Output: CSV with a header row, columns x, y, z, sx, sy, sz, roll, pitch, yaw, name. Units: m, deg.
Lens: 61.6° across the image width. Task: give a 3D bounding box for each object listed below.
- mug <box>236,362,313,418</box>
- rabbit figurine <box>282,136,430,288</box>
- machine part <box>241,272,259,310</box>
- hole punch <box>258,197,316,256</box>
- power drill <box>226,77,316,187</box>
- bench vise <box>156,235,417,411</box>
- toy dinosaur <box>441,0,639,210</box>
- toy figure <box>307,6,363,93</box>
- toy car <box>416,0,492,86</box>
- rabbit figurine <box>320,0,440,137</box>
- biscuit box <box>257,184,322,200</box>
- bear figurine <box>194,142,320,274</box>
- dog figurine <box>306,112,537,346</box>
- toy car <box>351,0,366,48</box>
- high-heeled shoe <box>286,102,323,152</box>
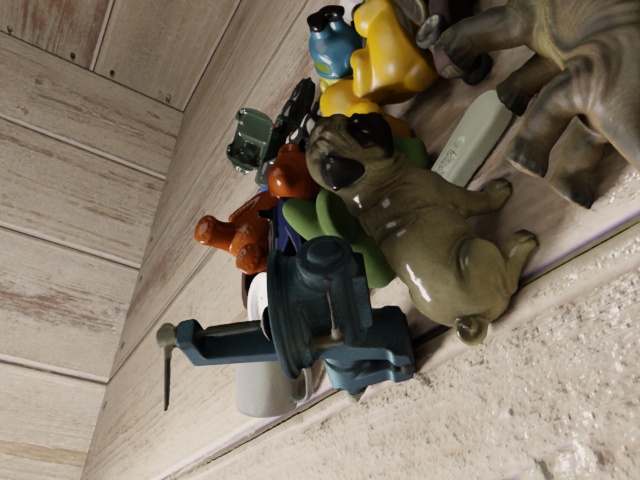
x,y,z,sx,sy,sz,roll,pitch,yaw,name
-0.063,0.168,0.702,0.110,0.081,0.107,0,98,33,mug
0.048,-0.032,0.609,0.121,0.159,0.170,-20,68,49,rabbit figurine
-0.076,0.037,0.905,0.179,0.056,0.179,-46,34,43,machine part
-0.001,-0.002,0.691,0.092,0.142,0.116,-36,53,54,hole punch
-0.087,-0.201,1.003,0.207,0.086,0.231,-41,-27,-72,power drill
-0.033,0.092,0.526,0.223,0.241,0.129,74,-172,-54,bench vise
0.208,-0.190,0.434,0.198,0.105,0.472,-42,43,33,toy dinosaur
0.034,-0.253,0.787,0.082,0.179,0.089,-13,44,15,toy figure
0.149,-0.263,0.627,0.053,0.089,0.202,-36,40,45,toy car
0.075,-0.196,0.705,0.173,0.122,0.162,-30,63,34,rabbit figurine
-0.056,-0.075,0.946,0.203,0.063,0.059,-18,54,60,biscuit box
-0.069,-0.053,0.780,0.195,0.120,0.132,-58,-20,6,bear figurine
0.069,-0.011,0.463,0.121,0.190,0.172,-51,31,37,dog figurine
0.072,-0.336,0.900,0.073,0.056,0.201,-11,59,70,toy car
-0.007,-0.135,0.883,0.249,0.086,0.145,-112,39,-57,high-heeled shoe
